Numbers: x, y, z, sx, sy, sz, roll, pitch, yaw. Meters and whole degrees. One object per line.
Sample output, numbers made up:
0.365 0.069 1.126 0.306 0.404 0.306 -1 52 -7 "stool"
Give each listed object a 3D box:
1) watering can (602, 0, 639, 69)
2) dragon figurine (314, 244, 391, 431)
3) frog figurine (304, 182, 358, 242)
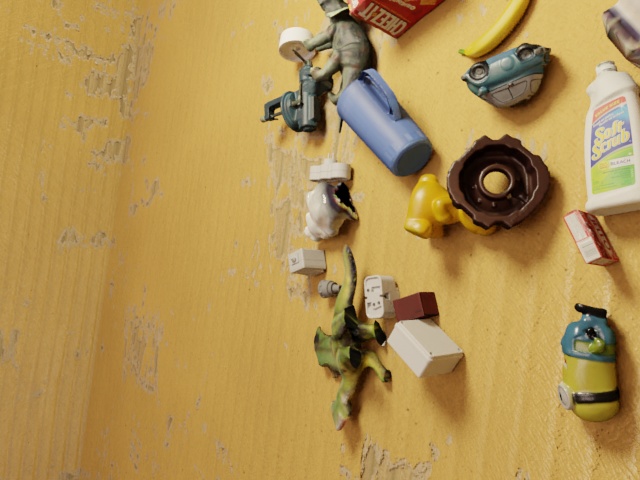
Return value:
0.536 -0.395 0.783 0.220 0.104 0.354 -44 54 37 "watering can"
0.043 0.238 1.245 0.239 0.122 0.417 -32 59 51 "dragon figurine"
0.004 -0.067 1.328 0.157 0.123 0.138 -35 77 27 "frog figurine"
